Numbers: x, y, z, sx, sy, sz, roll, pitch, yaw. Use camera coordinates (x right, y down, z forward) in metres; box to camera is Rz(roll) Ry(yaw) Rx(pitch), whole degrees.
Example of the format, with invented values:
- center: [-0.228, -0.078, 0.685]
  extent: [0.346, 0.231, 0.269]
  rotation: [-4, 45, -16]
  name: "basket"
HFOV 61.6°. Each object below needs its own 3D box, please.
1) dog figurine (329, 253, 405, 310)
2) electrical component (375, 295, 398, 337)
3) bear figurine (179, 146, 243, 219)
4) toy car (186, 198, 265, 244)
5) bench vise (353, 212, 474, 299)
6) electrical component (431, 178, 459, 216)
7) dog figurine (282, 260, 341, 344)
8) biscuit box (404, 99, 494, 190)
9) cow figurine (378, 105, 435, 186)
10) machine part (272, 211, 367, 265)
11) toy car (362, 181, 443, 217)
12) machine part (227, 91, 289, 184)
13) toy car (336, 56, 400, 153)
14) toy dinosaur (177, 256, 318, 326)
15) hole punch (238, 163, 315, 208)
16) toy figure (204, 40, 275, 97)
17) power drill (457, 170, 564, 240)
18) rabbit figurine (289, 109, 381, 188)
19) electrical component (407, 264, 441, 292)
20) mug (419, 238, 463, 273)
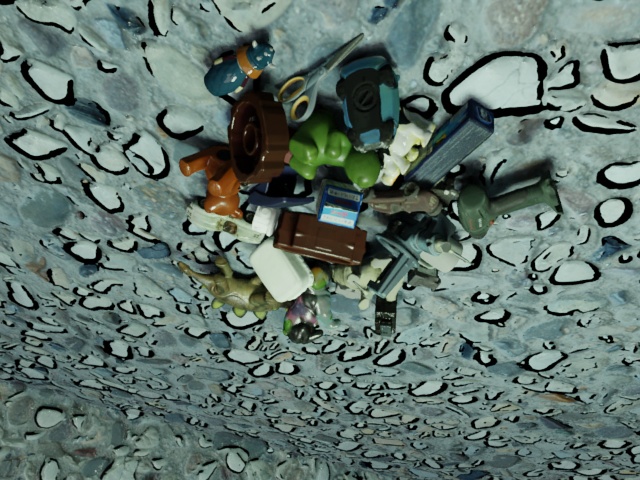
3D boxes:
- center: [0.121, 0.074, 1.359]
  extent: [0.172, 0.191, 0.121]
  rotation: [-15, 108, -8]
  name: "dog figurine"
- center: [0.182, 0.194, 1.475]
  extent: [0.058, 0.134, 0.114]
  rotation: [1, 143, 12]
  name: "electrical component"
- center: [-0.234, -0.111, 1.195]
  extent: [0.120, 0.132, 0.195]
  rotation: [35, 139, 12]
  name: "bear figurine"
- center: [-0.232, -0.045, 1.327]
  extent: [0.202, 0.056, 0.073]
  rotation: [17, 142, -9]
  name: "toy car"
- center: [0.185, 0.039, 1.176]
  extent: [0.128, 0.240, 0.224]
  rotation: [42, 175, -35]
  name: "bench vise"
- center: [0.261, -0.094, 1.163]
  extent: [0.078, 0.045, 0.102]
  rotation: [13, 142, -6]
  name: "electrical component"
- center: [-0.041, 0.156, 1.456]
  extent: [0.191, 0.109, 0.219]
  rotation: [-26, 119, -6]
  name: "dog figurine"
- center: [0.248, -0.179, 1.046]
  extent: [0.063, 0.059, 0.202]
  rotation: [26, 140, -18]
  name: "biscuit box"
- center: [0.146, -0.181, 1.056]
  extent: [0.098, 0.068, 0.167]
  rotation: [33, 136, -1]
  name: "cow figurine"
- center: [-0.003, -0.004, 1.240]
  extent: [0.201, 0.087, 0.201]
  rotation: [13, 173, -8]
  name: "machine part"
- center: [0.166, -0.081, 1.147]
  extent: [0.089, 0.053, 0.202]
  rotation: [27, 164, -35]
  name: "toy car"
- center: [-0.119, -0.193, 1.023]
  extent: [0.056, 0.179, 0.179]
  rotation: [-7, 152, -32]
  name: "machine part"
- center: [0.101, -0.239, 0.962]
  extent: [0.109, 0.161, 0.103]
  rotation: [-9, -178, 31]
  name: "toy car"
- center: [-0.190, 0.157, 1.547]
  extent: [0.471, 0.105, 0.198]
  rotation: [22, 147, -16]
  name: "toy dinosaur"
- center: [-0.087, -0.102, 1.158]
  extent: [0.116, 0.092, 0.142]
  rotation: [-29, 169, 36]
  name: "hole punch"
- center: [-0.142, -0.313, 0.968]
  extent: [0.154, 0.058, 0.064]
  rotation: [-21, 149, 28]
  name: "toy figure"
- center: [0.394, -0.069, 1.129]
  extent: [0.207, 0.086, 0.231]
  rotation: [-10, 158, 27]
  name: "power drill"
- center: [0.045, -0.167, 1.032]
  extent: [0.170, 0.159, 0.121]
  rotation: [32, 155, 9]
  name: "rabbit figurine"
- center: [0.246, 0.078, 1.360]
  extent: [0.119, 0.075, 0.047]
  rotation: [14, 141, -12]
  name: "electrical component"
- center: [0.269, 0.022, 1.290]
  extent: [0.107, 0.081, 0.109]
  rotation: [32, 145, -10]
  name: "mug"
